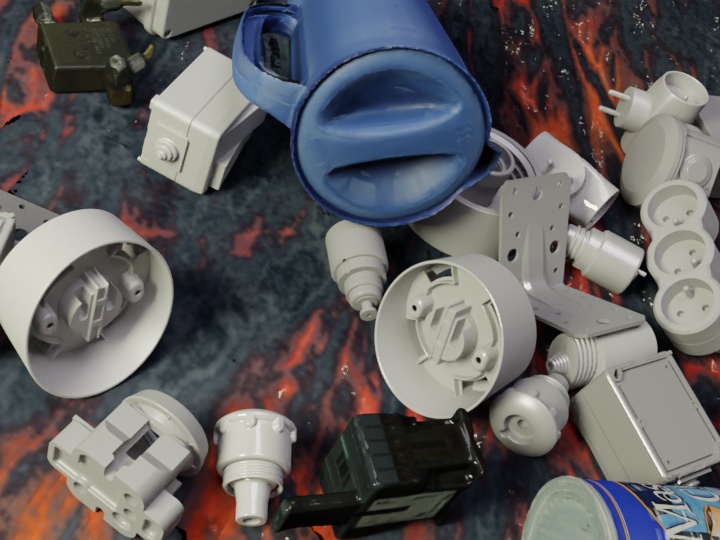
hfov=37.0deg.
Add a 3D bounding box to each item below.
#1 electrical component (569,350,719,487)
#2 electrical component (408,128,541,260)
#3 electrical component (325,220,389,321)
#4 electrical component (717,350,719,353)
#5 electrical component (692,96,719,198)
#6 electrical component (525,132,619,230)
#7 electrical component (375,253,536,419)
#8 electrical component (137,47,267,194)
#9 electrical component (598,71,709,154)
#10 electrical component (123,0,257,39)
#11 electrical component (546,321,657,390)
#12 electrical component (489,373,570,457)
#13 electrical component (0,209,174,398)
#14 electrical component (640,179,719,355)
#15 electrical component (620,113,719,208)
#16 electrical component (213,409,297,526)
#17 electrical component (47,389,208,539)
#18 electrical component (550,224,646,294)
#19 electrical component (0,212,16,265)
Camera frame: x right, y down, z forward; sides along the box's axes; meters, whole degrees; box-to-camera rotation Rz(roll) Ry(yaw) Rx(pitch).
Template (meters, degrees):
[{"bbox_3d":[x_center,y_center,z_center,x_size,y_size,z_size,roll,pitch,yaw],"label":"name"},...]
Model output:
[{"bbox_3d":[0.191,0.112,0.714,0.062,0.061,0.096,-12,64,-31],"label":"electrical component"},{"bbox_3d":[0.088,-0.067,0.821,0.108,0.060,0.108,12,47,-13],"label":"electrical component"},{"bbox_3d":[0.000,0.000,0.738,0.040,0.040,0.078,5,49,-20],"label":"electrical component"},{"bbox_3d":[0.324,0.068,0.808,0.089,0.055,0.050,15,47,-10],"label":"electrical component"},{"bbox_3d":[0.336,-0.109,0.972,0.100,0.048,0.099,1,51,-22],"label":"electrical component"},{"bbox_3d":[0.161,-0.073,0.853,0.077,0.043,0.079,42,7,15],"label":"electrical component"},{"bbox_3d":[0.062,0.040,0.695,0.064,0.099,0.099,-19,60,-42],"label":"electrical component"},{"bbox_3d":[-0.111,-0.101,0.764,0.061,0.061,0.096,29,46,2],"label":"electrical component"},{"bbox_3d":[0.249,-0.136,0.939,0.079,0.077,0.043,17,47,-8],"label":"electrical component"},{"bbox_3d":[-0.133,-0.242,0.867,0.057,0.078,0.113,42,48,18],"label":"electrical component"},{"bbox_3d":[0.164,0.059,0.755,0.081,0.043,0.043,-11,56,-30],"label":"electrical component"},{"bbox_3d":[0.118,0.090,0.710,0.048,0.048,0.062,40,40,13],"label":"electrical component"},{"bbox_3d":[-0.159,0.017,0.620,0.099,0.099,0.064,-26,58,-37],"label":"electrical component"},{"bbox_3d":[0.259,0.004,0.837,0.074,0.052,0.138,44,39,-46],"label":"electrical component"},{"bbox_3d":[0.258,-0.086,0.899,0.051,0.080,0.080,17,46,-16],"label":"electrical component"},{"bbox_3d":[-0.061,0.113,0.612,0.048,0.048,0.062,10,55,-15],"label":"electrical component"},{"bbox_3d":[-0.121,0.102,0.586,0.078,0.058,0.057,35,49,9],"label":"electrical component"},{"bbox_3d":[0.181,-0.013,0.828,0.078,0.040,0.040,29,46,2],"label":"electrical component"},{"bbox_3d":[-0.243,0.011,0.615,0.062,0.061,0.096,17,54,-8],"label":"electrical component"}]
